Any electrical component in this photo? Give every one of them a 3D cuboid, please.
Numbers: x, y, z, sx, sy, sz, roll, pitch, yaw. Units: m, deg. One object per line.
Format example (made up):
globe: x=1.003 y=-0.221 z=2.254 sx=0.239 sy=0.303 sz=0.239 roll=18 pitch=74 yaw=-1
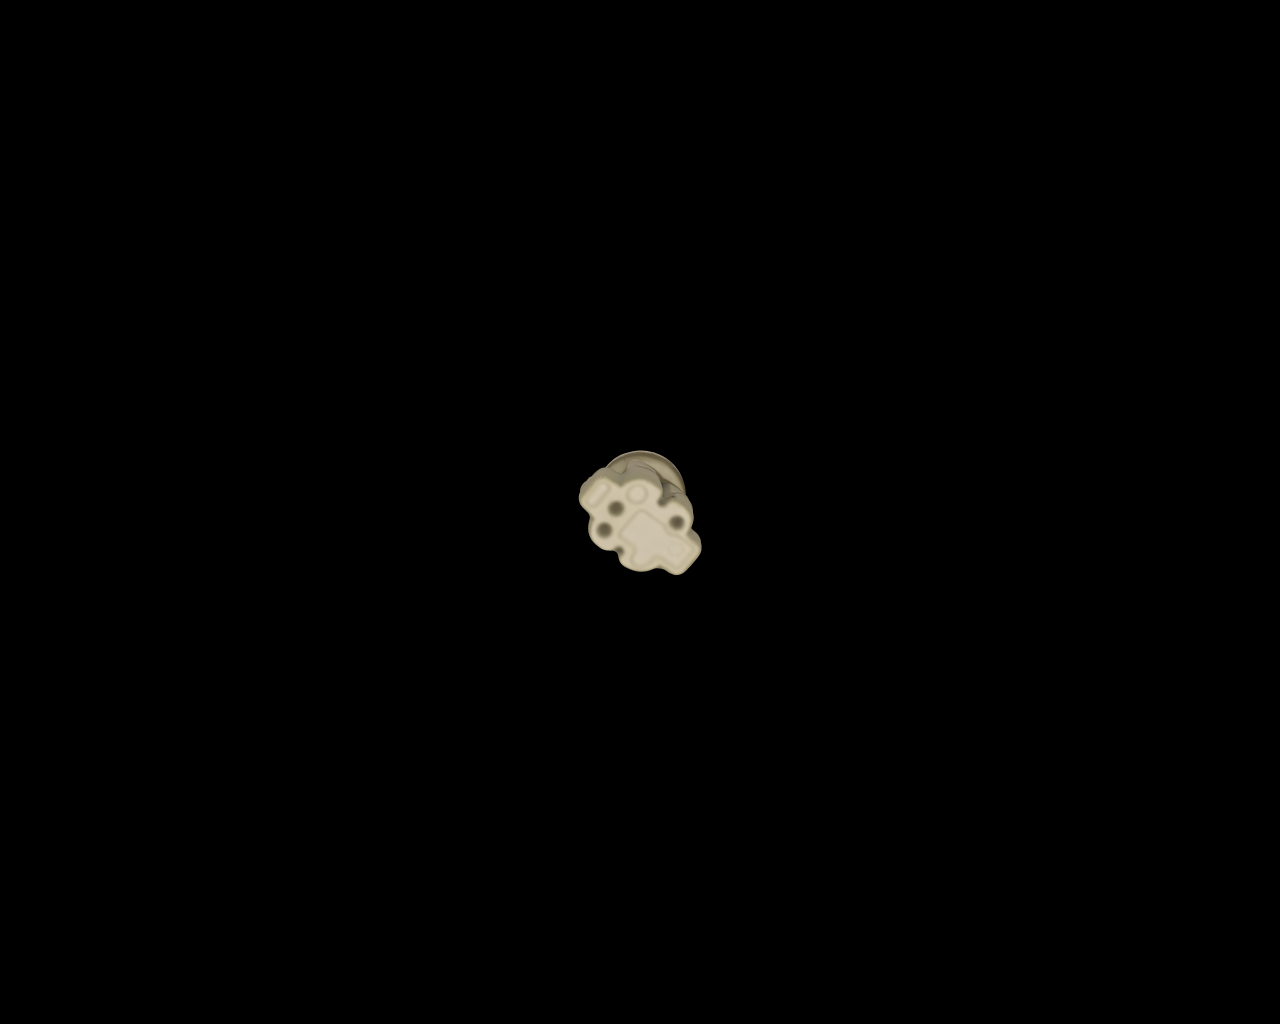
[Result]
electrical component: x=0.001 y=-0.003 z=0.650 sx=0.078 sy=0.058 sz=0.057 roll=36 pitch=19 yaw=-15
